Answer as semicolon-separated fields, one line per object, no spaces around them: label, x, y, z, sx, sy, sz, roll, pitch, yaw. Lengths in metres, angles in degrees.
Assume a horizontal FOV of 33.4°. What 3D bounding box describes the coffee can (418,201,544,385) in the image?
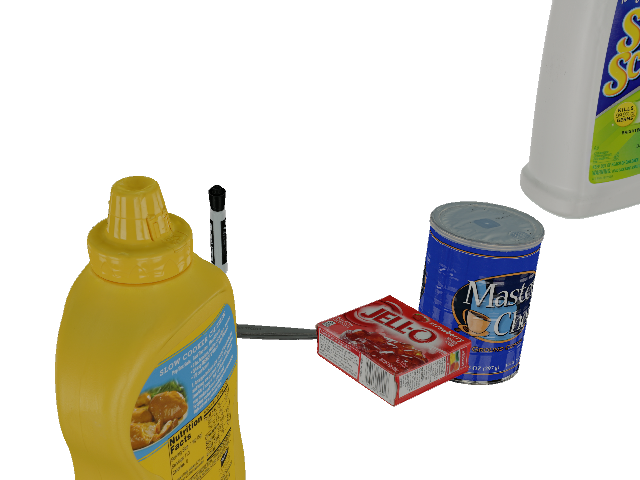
coffee can;0.143;0.047;0.984;0.103;0.140;0.103;5;23;-2

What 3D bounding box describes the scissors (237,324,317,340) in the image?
scissors;-0.105;0.070;0.971;0.201;0.016;0.096;-6;34;-12

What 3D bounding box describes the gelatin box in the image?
gelatin box;0.051;0.076;0.766;0.073;0.030;0.089;-18;32;-34

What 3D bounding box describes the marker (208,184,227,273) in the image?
marker;-0.114;-0.012;1.193;0.020;0.121;0.020;2;40;-2

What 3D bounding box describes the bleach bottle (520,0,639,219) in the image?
bleach bottle;0.181;-0.143;0.655;0.102;0.251;0.068;-14;32;-19

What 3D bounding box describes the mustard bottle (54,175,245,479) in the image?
mustard bottle;-0.070;0.063;0.451;0.058;0.192;0.096;14;32;24
